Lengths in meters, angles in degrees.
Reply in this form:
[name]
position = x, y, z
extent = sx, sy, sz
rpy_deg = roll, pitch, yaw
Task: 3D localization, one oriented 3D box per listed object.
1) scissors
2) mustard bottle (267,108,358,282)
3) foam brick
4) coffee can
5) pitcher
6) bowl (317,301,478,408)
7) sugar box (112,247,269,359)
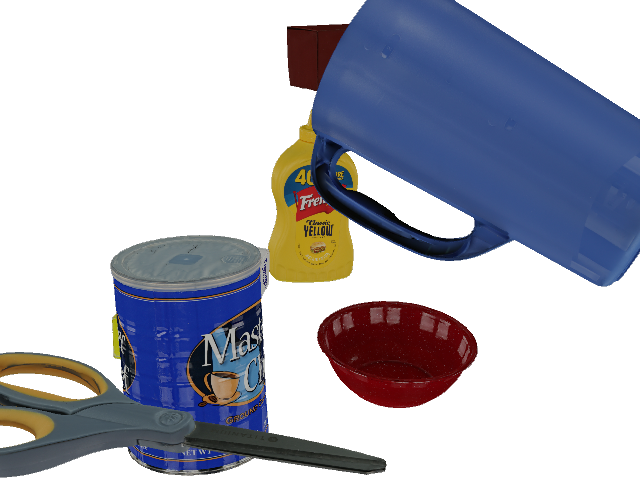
[scissors]
position = -0.082, 0.089, 0.462
extent = 0.202, 0.016, 0.096
rpy_deg = 14, 27, 26
[mustard bottle]
position = -0.007, -0.051, 1.183
extent = 0.096, 0.192, 0.058
rpy_deg = -2, 18, -16
[foam brick]
position = 0.017, -0.158, 0.914
extent = 0.078, 0.051, 0.053
rpy_deg = -8, 18, -28
[coffee can]
position = -0.090, 0.077, 0.749
extent = 0.103, 0.140, 0.103
rpy_deg = -2, 17, 0
[pitcher]
position = 0.118, -0.064, 0.741
extent = 0.243, 0.149, 0.144
rpy_deg = 33, 52, 12
[bowl]
position = 0.076, 0.122, 1.084
extent = 0.162, 0.055, 0.162
rpy_deg = 2, 25, -1
[sugar box]
position = -0.110, 0.052, 0.950
extent = 0.093, 0.048, 0.176
rpy_deg = 6, 26, 9
